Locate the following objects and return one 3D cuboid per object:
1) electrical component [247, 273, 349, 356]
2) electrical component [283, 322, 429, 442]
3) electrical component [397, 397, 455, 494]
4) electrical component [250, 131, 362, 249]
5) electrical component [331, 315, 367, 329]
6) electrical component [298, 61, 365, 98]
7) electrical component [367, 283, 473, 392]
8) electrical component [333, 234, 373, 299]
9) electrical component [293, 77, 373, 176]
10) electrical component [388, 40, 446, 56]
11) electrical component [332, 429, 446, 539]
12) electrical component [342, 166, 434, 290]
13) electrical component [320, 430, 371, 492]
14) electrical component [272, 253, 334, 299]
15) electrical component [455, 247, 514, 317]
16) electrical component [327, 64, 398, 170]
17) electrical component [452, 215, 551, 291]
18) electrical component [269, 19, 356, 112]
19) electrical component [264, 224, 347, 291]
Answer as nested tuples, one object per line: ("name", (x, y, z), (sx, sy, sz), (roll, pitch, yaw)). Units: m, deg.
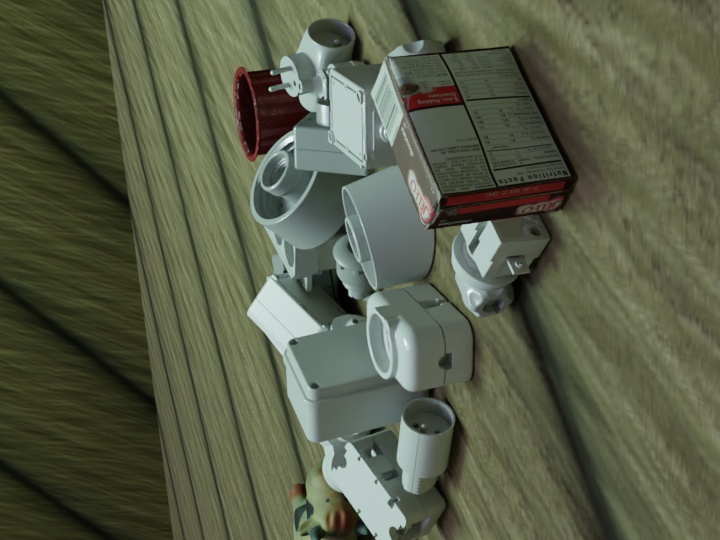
("electrical component", (-0.067, 0.045, 1.090), (0.096, 0.062, 0.061), (43, 114, 19))
("electrical component", (-0.002, 0.091, 0.917), (0.078, 0.113, 0.057), (-122, 25, -50))
("electrical component", (0.053, 0.149, 0.889), (0.043, 0.043, 0.081), (-120, 26, -47))
("electrical component", (-0.057, -0.080, 0.996), (0.108, 0.060, 0.108), (-28, 49, 37))
("electrical component", (-0.010, 0.072, 1.044), (0.081, 0.043, 0.043), (105, 150, -51))
("electrical component", (-0.023, -0.162, 0.935), (0.035, 0.061, 0.035), (171, 90, -72))
("electrical component", (0.042, 0.053, 0.846), (0.095, 0.059, 0.053), (-133, 37, -60))
("electrical component", (0.000, 0.000, 0.978), (0.062, 0.048, 0.048), (89, 161, -46))
("electrical component", (-0.019, -0.125, 0.912), (0.047, 0.066, 0.076), (-55, -31, -61))
("electrical component", (0.046, -0.130, 0.770), (0.043, 0.043, 0.062), (163, 96, -72))
("electrical component", (0.028, 0.190, 0.942), (0.089, 0.056, 0.050), (51, 134, 30))
("electrical component", (0.024, -0.035, 0.892), (0.099, 0.064, 0.099), (162, 90, -83))
("electrical component", (-0.013, 0.155, 1.080), (0.074, 0.052, 0.138), (145, 115, -70))
("electrical component", (-0.061, 0.022, 1.163), (0.056, 0.050, 0.089), (175, 86, -72))
("electrical component", (0.081, 0.000, 0.741), (0.035, 0.035, 0.061), (104, 153, -51))
("electrical component", (0.018, -0.119, 0.830), (0.096, 0.061, 0.061), (-133, 38, -59))
("electrical component", (0.088, -0.019, 0.695), (0.055, 0.048, 0.066), (115, 142, -48))
("electrical component", (-0.046, -0.179, 0.968), (0.044, 0.079, 0.077), (55, 151, 31))
("electrical component", (-0.057, -0.046, 1.094), (0.121, 0.063, 0.078), (-122, 28, -50))
